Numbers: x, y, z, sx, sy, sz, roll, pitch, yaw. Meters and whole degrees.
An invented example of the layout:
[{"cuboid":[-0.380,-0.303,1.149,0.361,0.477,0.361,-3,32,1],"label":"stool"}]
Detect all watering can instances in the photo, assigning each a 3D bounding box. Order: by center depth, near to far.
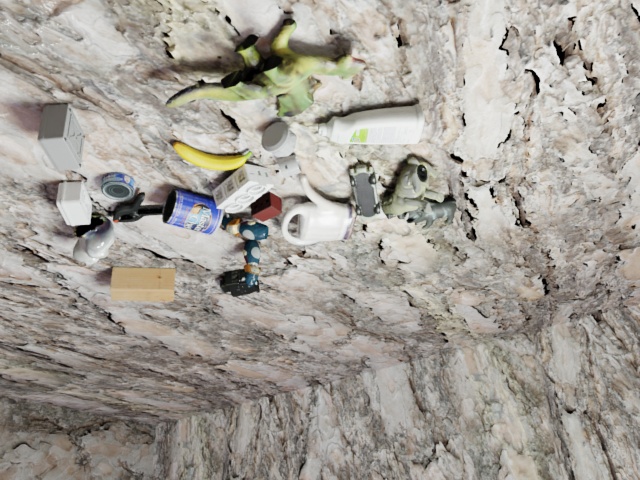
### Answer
[{"cuboid":[0.005,-0.077,1.526,0.224,0.106,0.340,1,-32,-14],"label":"watering can"}]

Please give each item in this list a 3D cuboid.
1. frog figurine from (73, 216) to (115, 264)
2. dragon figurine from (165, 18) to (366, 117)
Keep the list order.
[{"cuboid":[-0.653,0.010,1.493,0.124,0.155,0.139,-22,47,-32],"label":"frog figurine"},{"cuboid":[-0.101,-0.325,1.115,0.408,0.124,0.240,-18,-25,19],"label":"dragon figurine"}]
